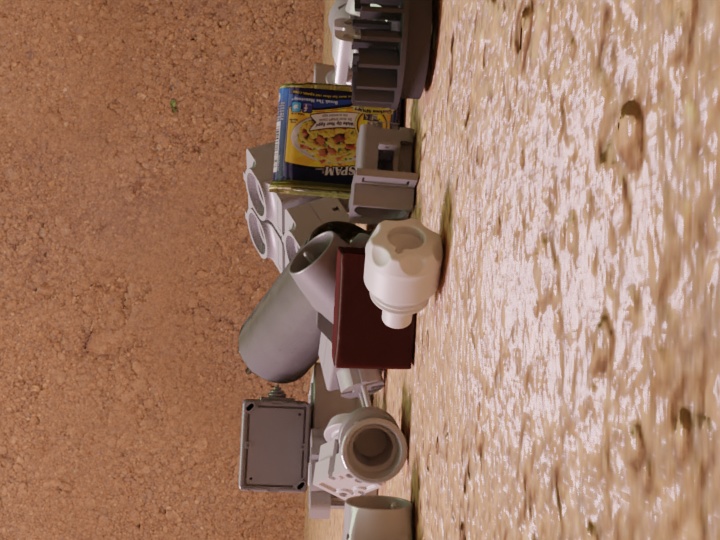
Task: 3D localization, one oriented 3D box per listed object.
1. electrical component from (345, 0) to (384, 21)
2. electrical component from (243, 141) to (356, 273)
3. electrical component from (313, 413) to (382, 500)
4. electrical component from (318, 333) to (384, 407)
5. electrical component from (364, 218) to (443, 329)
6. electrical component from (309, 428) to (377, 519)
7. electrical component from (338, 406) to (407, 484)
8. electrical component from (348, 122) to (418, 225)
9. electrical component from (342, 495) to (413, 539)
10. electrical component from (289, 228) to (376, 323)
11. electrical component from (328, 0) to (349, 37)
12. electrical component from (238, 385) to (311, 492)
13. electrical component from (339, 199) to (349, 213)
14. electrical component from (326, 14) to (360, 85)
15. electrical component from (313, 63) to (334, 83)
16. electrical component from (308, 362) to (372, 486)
[{"bbox_3d":[0.014,-0.246,0.899,0.044,0.044,0.065,-97,15,-66],"label":"electrical component"},{"bbox_3d":[-0.057,-0.033,1.070,0.186,0.060,0.105,56,155,37],"label":"electrical component"},{"bbox_3d":[-0.008,0.151,0.880,0.066,0.048,0.055,-30,40,39],"label":"electrical component"},{"bbox_3d":[-0.002,0.083,0.895,0.083,0.047,0.075,101,157,-63],"label":"electrical component"},{"bbox_3d":[0.023,0.005,0.608,0.043,0.043,0.062,-93,5,-49],"label":"electrical component"},{"bbox_3d":[-0.015,0.176,0.933,0.058,0.057,0.078,97,173,-51],"label":"electrical component"},{"bbox_3d":[0.008,0.119,0.742,0.055,0.045,0.045,-149,61,-86],"label":"electrical component"},{"bbox_3d":[0.016,-0.067,0.760,0.081,0.042,0.063,111,164,-76],"label":"electrical component"},{"bbox_3d":[0.012,0.185,0.663,0.079,0.043,0.077,-176,89,-86],"label":"electrical component"},{"bbox_3d":[0.000,0.000,0.788,0.079,0.077,0.044,-51,22,-19],"label":"electrical component"},{"bbox_3d":[0.001,-0.216,0.967,0.047,0.055,0.055,-99,11,-51],"label":"electrical component"},{"bbox_3d":[-0.079,0.154,0.992,0.061,0.062,0.096,141,132,-81],"label":"electrical component"},{"bbox_3d":[-0.007,-0.108,1.070,0.079,0.043,0.077,-97,10,-61],"label":"electrical component"},{"bbox_3d":[0.001,-0.176,0.914,0.078,0.058,0.057,-94,10,-54],"label":"electrical component"},{"bbox_3d":[-0.024,-0.179,1.221,0.108,0.060,0.108,-178,90,-86],"label":"electrical component"},{"bbox_3d":[-0.022,0.152,1.042,0.108,0.056,0.108,106,166,-72],"label":"electrical component"}]
